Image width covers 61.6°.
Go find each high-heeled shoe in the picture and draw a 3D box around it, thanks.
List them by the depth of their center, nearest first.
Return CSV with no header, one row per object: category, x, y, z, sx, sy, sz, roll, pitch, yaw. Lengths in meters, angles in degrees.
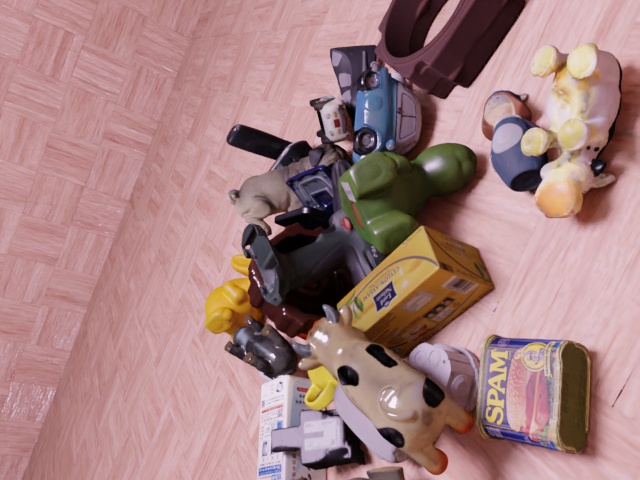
high-heeled shoe,0.068,-0.276,0.980,0.249,0.086,0.145,-102,8,-68

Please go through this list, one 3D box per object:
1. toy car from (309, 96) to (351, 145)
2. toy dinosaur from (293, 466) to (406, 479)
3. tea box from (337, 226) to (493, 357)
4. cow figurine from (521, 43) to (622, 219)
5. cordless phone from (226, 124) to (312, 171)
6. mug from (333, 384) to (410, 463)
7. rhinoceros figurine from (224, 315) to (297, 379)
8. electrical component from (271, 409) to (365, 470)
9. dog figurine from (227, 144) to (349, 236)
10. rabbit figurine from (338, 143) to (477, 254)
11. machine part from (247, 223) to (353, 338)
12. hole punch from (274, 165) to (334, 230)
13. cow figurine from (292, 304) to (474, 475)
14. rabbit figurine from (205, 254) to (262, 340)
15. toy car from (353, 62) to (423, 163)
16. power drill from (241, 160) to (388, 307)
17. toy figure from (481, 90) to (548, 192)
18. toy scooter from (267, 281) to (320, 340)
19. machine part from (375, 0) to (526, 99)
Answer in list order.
toy car,0.018,-0.215,0.953,0.202,0.056,0.073,-103,-1,-73
toy dinosaur,0.063,0.340,0.548,0.471,0.105,0.198,-26,69,41
tea box,0.110,0.069,0.655,0.169,0.098,0.068,-45,39,33
cow figurine,0.258,-0.105,0.538,0.068,0.098,0.167,14,104,53
cordless phone,-0.113,-0.147,1.055,0.146,0.184,0.089,-48,42,34
mug,0.074,0.222,0.650,0.107,0.081,0.109,40,129,52
rhinoceros figurine,-0.096,0.185,0.913,0.073,0.112,0.190,-60,22,-15
electrical component,-0.004,0.269,0.724,0.119,0.047,0.075,-19,53,19
dog figurine,-0.057,-0.110,0.965,0.190,0.172,0.121,-57,43,35
rabbit figurine,0.120,-0.064,0.699,0.159,0.170,0.121,170,76,-83
machine part,-0.019,0.061,0.792,0.056,0.179,0.179,121,152,-50
hole punch,0.002,-0.057,0.883,0.142,0.115,0.092,-16,58,50
cow figurine,0.052,0.143,0.563,0.085,0.127,0.195,-49,31,-6
rabbit figurine,-0.127,0.101,1.036,0.173,0.121,0.162,-40,30,20
toy car,0.101,-0.176,0.801,0.109,0.103,0.161,-49,-35,-86
power drill,-0.002,-0.002,0.752,0.086,0.207,0.232,-48,60,51
toy figure,0.224,-0.126,0.627,0.064,0.057,0.154,-12,53,12
toy scooter,-0.045,0.074,0.870,0.075,0.135,0.184,84,-172,-60
machine part,0.179,-0.326,0.782,0.201,0.087,0.201,-58,33,23
